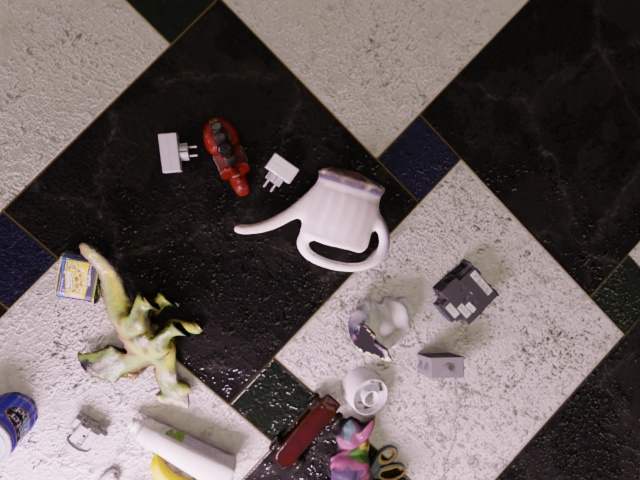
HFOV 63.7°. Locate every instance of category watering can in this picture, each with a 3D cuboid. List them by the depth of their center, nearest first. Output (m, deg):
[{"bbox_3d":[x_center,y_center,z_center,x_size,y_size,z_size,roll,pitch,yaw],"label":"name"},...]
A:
[{"bbox_3d":[0.003,-0.058,1.144,0.347,0.104,0.224,17,91,-11],"label":"watering can"}]

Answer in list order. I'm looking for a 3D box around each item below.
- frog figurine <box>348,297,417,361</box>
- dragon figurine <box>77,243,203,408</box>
[{"bbox_3d":[0.145,0.188,1.203,0.137,0.120,0.162,43,51,-2],"label":"frog figurine"},{"bbox_3d":[-0.410,0.210,1.090,0.242,0.124,0.406,-43,107,5],"label":"dragon figurine"}]
